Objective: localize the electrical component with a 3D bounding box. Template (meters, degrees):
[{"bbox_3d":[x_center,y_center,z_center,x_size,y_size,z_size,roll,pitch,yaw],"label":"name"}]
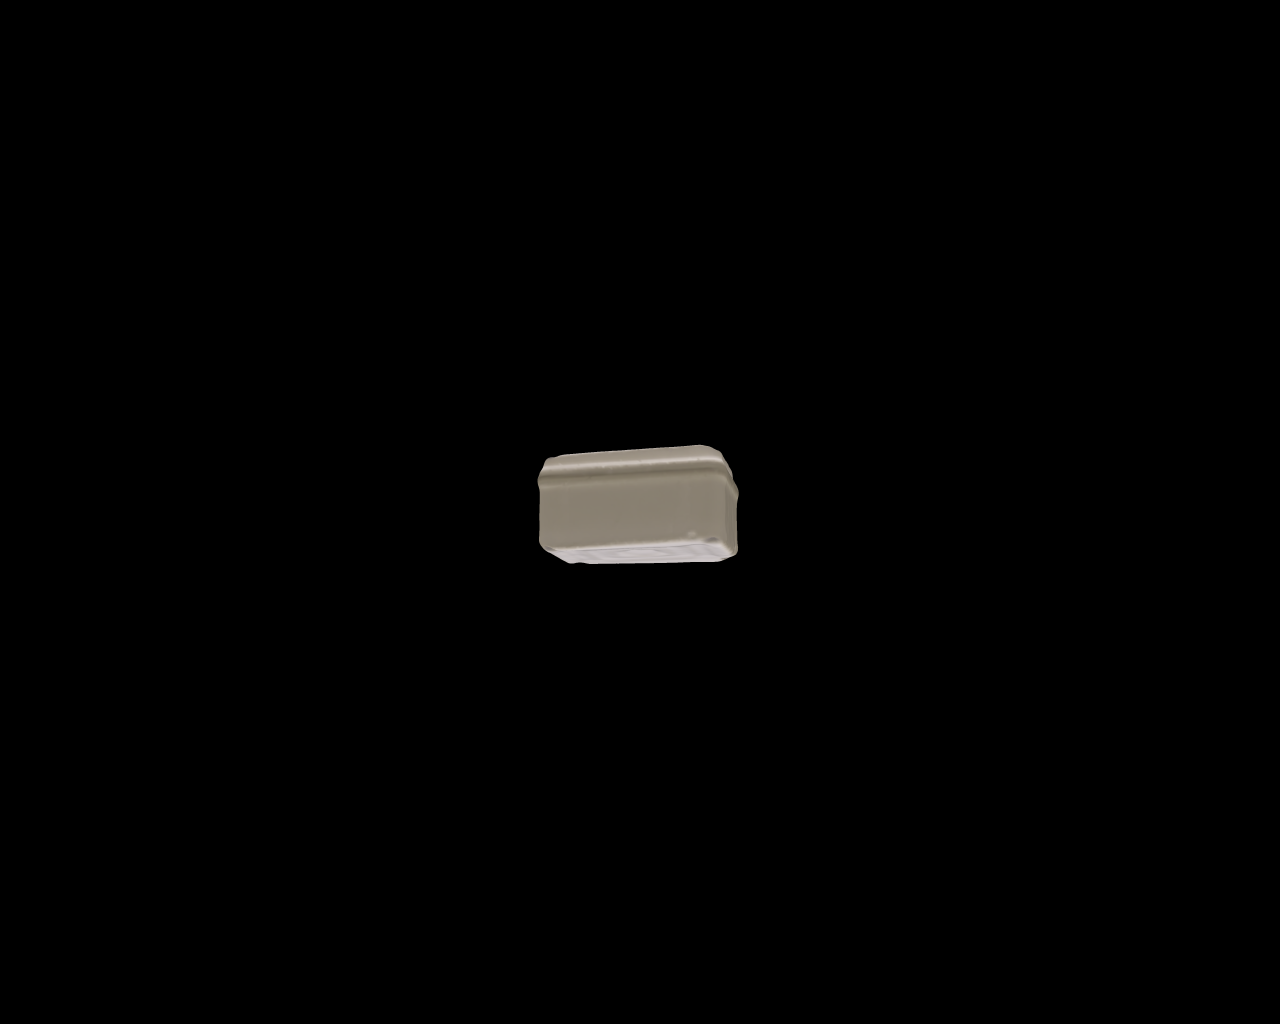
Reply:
[{"bbox_3d":[0.001,-0.003,0.650,0.113,0.057,0.078,-2,-11,12],"label":"electrical component"}]
